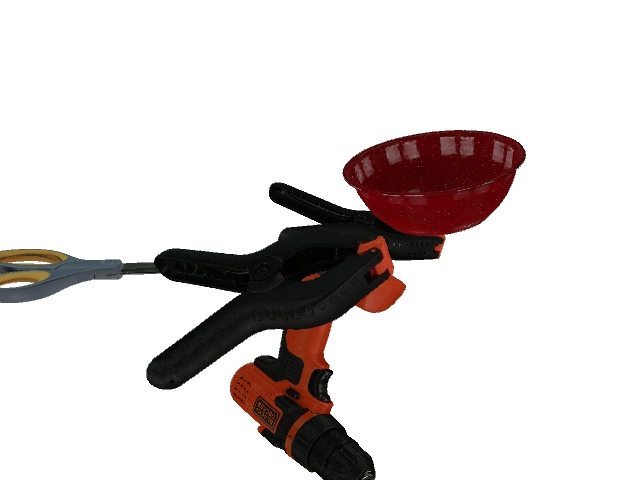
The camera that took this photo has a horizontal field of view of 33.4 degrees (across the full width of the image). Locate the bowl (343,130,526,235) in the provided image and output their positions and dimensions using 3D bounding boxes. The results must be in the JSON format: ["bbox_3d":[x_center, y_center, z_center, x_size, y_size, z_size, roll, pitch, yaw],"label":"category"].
[{"bbox_3d":[0.103,-0.047,0.950,0.162,0.055,0.162,-8,23,3],"label":"bowl"}]

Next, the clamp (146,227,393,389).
[{"bbox_3d":[-0.038,0.039,0.694,0.172,0.120,0.039,-12,-43,17],"label":"clamp"}]

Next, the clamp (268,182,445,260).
[{"bbox_3d":[0.040,-0.009,1.208,0.210,0.036,0.164,14,22,-5],"label":"clamp"}]

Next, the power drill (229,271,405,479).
[{"bbox_3d":[0.006,0.108,0.947,0.057,0.188,0.185,10,17,-47],"label":"power drill"}]

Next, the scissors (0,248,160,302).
[{"bbox_3d":[-0.186,0.031,0.871,0.202,0.016,0.096,4,23,11],"label":"scissors"}]
